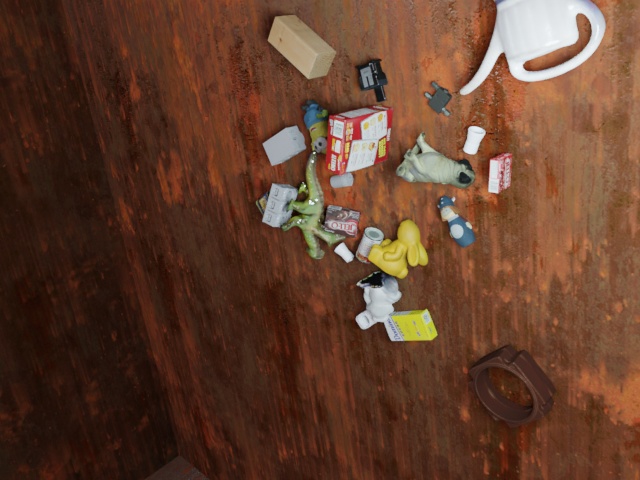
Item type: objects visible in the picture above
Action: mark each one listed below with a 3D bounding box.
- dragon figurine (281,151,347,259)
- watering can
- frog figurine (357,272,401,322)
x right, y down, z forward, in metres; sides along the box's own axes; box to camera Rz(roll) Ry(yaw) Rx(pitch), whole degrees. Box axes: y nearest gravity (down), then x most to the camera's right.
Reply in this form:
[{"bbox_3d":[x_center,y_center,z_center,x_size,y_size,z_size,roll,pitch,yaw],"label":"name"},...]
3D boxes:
[{"bbox_3d":[0.006,-0.091,1.812,0.244,0.124,0.401,30,127,11],"label":"dragon figurine"},{"bbox_3d":[0.445,-0.460,1.157,0.346,0.105,0.223,-6,102,47],"label":"watering can"},{"bbox_3d":[0.207,0.190,1.706,0.136,0.125,0.157,-12,115,34],"label":"frog figurine"}]
